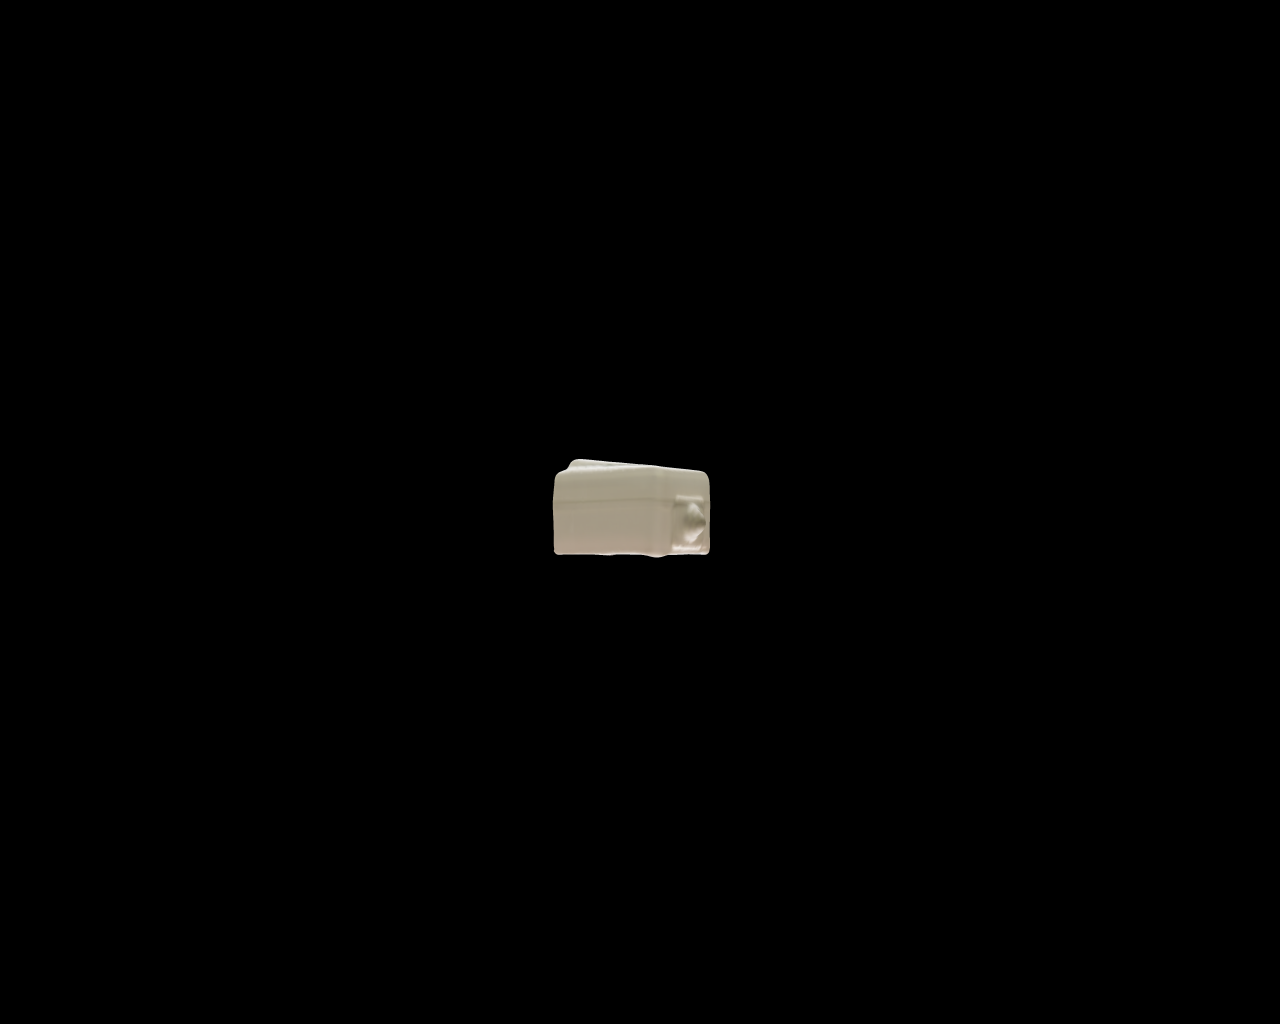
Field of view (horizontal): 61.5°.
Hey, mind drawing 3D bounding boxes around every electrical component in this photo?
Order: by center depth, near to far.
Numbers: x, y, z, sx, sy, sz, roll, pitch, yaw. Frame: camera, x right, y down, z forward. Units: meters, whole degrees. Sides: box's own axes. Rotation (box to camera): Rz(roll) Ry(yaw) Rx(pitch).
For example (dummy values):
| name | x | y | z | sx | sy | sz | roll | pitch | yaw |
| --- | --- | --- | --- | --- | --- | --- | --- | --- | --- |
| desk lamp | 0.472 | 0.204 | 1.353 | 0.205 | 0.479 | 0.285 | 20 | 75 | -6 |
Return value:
| name | x | y | z | sx | sy | sz | roll | pitch | yaw |
| --- | --- | --- | --- | --- | --- | --- | --- | --- | --- |
| electrical component | 0.001 | -0.003 | 0.650 | 0.096 | 0.061 | 0.062 | -1 | -2 | 34 |
